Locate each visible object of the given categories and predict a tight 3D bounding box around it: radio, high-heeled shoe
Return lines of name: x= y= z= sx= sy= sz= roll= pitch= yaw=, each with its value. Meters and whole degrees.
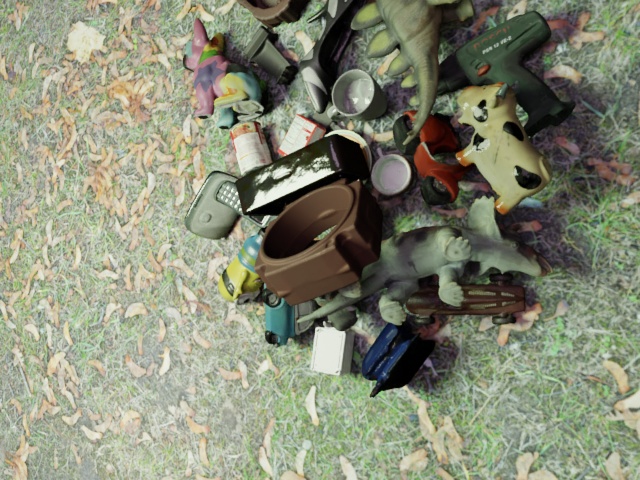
radio: x=-0.030 y=-0.112 z=0.992 sx=0.230 sy=0.131 sz=0.073 roll=-20 pitch=81 yaw=29
high-heeled shoe: x=0.039 y=-0.364 z=1.011 sx=0.145 sy=0.086 sz=0.248 roll=-15 pitch=72 yaw=30

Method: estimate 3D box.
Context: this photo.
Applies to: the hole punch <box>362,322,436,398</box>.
hole punch: x=0.125 y=0.194 z=0.943 sx=0.092 sy=0.115 sz=0.142 roll=43 pitch=106 yaw=29

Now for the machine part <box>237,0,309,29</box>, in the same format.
machine part: x=-0.090 y=-0.528 z=1.101 sx=0.180 sy=0.056 sz=0.179 roll=-2 pitch=86 yaw=26

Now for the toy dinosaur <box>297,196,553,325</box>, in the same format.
toy dinosaur: x=0.157 y=0.036 z=0.891 sx=0.405 sy=0.192 sz=0.131 roll=-14 pitch=107 yaw=25

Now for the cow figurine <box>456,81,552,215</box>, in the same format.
cow figurine: x=0.277 y=-0.152 z=0.817 sx=0.127 sy=0.085 sz=0.195 roll=-42 pitch=77 yaw=40

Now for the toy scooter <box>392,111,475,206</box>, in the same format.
toy scooter: x=0.213 y=-0.151 z=0.918 sx=0.135 sy=0.075 sz=0.184 roll=-19 pitch=71 yaw=-9

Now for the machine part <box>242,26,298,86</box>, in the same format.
machine part: x=-0.102 y=-0.378 z=1.113 sx=0.084 sy=0.039 sz=0.139 roll=-42 pitch=70 yaw=13

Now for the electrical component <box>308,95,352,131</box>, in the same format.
electrical component: x=0.021 y=-0.252 z=1.055 sx=0.094 sy=0.021 sz=0.063 roll=45 pitch=106 yaw=21

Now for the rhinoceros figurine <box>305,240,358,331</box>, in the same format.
rhinoceros figurine: x=0.015 y=0.079 z=0.998 sx=0.073 sy=0.112 sz=0.190 roll=-36 pitch=66 yaw=18

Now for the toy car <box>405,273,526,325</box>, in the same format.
toy car: x=0.243 y=0.102 z=0.920 sx=0.202 sy=0.053 sz=0.089 roll=-3 pitch=84 yaw=27

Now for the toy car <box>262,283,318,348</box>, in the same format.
toy car: x=-0.055 y=0.126 z=1.035 sx=0.103 sy=0.109 sz=0.161 roll=0 pitch=107 yaw=5

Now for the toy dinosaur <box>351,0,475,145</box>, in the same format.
toy dinosaur: x=0.159 y=-0.386 z=0.923 sx=0.199 sy=0.105 sz=0.471 roll=-20 pitch=63 yaw=25

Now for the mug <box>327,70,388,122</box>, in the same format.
mug: x=0.073 y=-0.248 z=0.984 sx=0.109 sy=0.107 sz=0.081 roll=-37 pitch=72 yaw=25

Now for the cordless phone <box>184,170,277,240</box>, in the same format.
cordless phone: x=-0.174 y=-0.045 z=1.119 sx=0.184 sy=0.089 sz=0.146 roll=33 pitch=103 yaw=5

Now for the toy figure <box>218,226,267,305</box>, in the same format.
toy figure: x=-0.139 y=0.051 z=1.091 sx=0.089 sy=0.082 sz=0.180 roll=46 pitch=116 yaw=40

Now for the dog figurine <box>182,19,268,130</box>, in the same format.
dog figurine: x=-0.203 y=-0.357 z=1.121 sx=0.192 sy=0.108 sz=0.219 roll=-14 pitch=80 yaw=31

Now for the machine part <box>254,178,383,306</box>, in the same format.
machine part: x=-0.002 y=-0.003 z=0.889 sx=0.201 sy=0.201 sz=0.087 roll=-24 pitch=121 yaw=26

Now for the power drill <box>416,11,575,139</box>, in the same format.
power drill: x=0.300 y=-0.248 z=0.897 sx=0.232 sy=0.086 sz=0.207 roll=-35 pitch=67 yaw=20
